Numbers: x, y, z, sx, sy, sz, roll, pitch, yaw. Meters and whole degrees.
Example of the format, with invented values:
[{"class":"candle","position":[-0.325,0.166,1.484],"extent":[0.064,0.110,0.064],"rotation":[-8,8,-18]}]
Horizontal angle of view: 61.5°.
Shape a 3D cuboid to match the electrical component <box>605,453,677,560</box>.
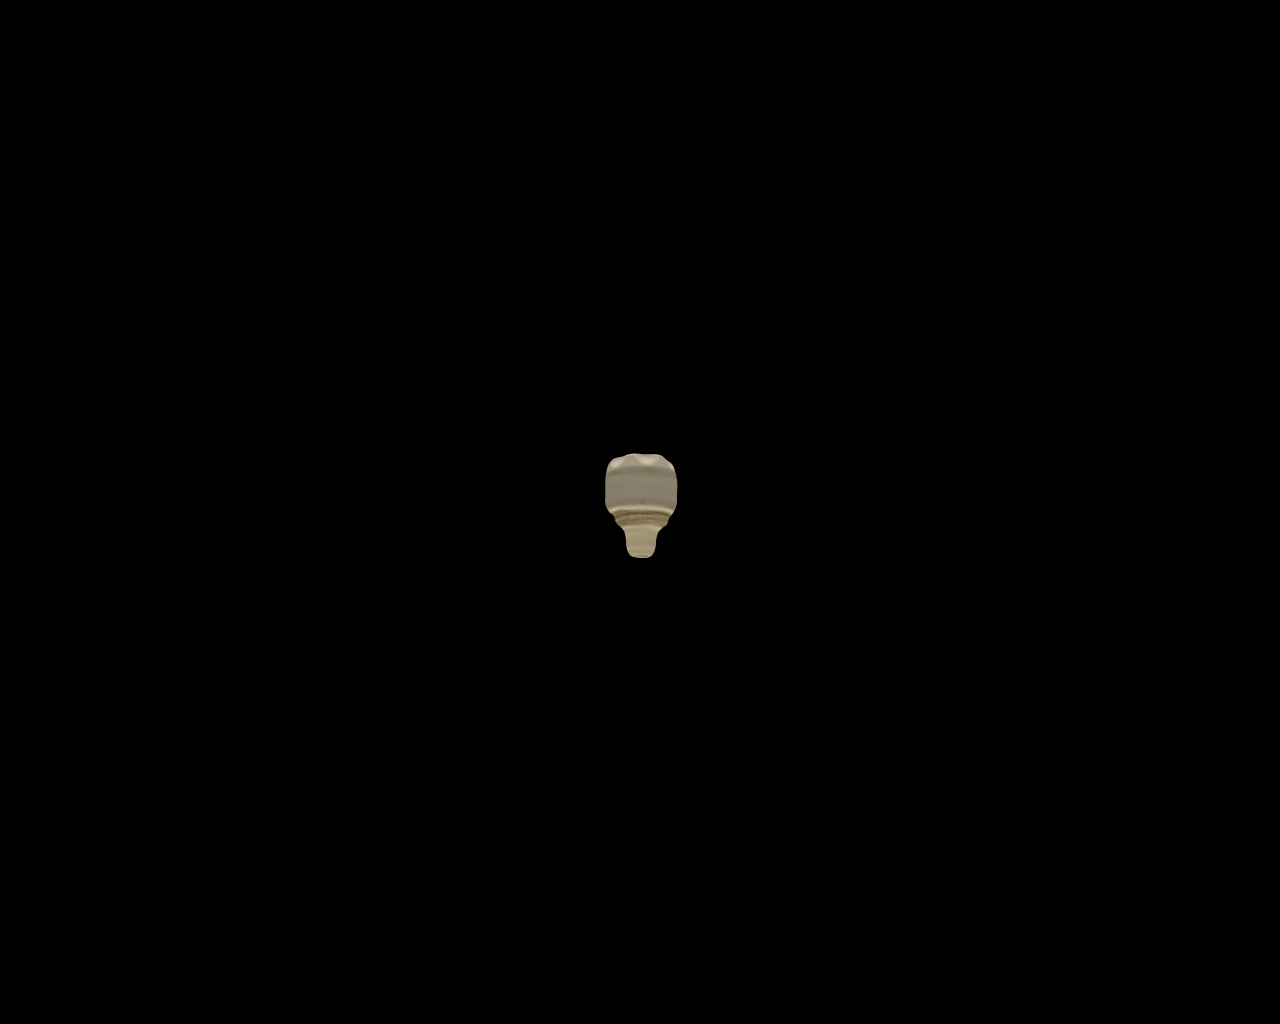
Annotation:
[{"class":"electrical component","position":[0.001,-0.003,0.650],"extent":[0.043,0.062,0.043],"rotation":[0,-11,0]}]
